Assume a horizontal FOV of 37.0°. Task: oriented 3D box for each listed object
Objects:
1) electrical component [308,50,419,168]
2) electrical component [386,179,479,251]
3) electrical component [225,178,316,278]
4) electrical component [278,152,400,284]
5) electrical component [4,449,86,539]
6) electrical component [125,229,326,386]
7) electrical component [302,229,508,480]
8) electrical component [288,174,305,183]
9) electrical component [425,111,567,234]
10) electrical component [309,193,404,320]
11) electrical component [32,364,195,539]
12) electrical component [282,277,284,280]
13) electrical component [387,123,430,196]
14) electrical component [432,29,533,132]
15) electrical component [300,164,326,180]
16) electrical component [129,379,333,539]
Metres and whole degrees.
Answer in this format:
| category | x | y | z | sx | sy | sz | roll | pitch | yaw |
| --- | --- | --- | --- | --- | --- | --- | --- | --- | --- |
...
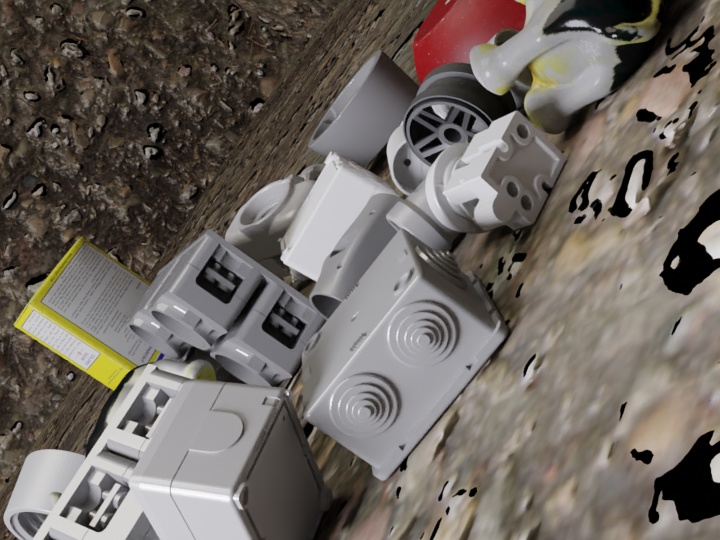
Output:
| category | x | y | z | sx | sy | sz | roll | pitch | yaw |
| --- | --- | --- | --- | --- | --- | --- | --- | --- | --- |
| electrical component | 0.009 | -0.136 | 0.965 | 0.108 | 0.060 | 0.108 | -51 | 12 | 15 |
| electrical component | 0.044 | -0.034 | 0.605 | 0.046 | 0.040 | 0.040 | -48 | 12 | -2 |
| electrical component | -0.063 | -0.035 | 0.895 | 0.095 | 0.059 | 0.053 | -16 | 37 | 39 |
| electrical component | -0.015 | -0.027 | 0.773 | 0.096 | 0.061 | 0.061 | -59 | 13 | 10 |
| electrical component | -0.219 | 0.192 | 0.826 | 0.108 | 0.108 | 0.060 | -40 | 24 | 49 |
| electrical component | -0.108 | 0.040 | 0.816 | 0.060 | 0.105 | 0.186 | -58 | 13 | -19 |
| electrical component | 0.016 | 0.034 | 0.498 | 0.099 | 0.048 | 0.099 | -52 | 12 | 10 |
| electrical component | -0.054 | -0.050 | 0.974 | 0.058 | 0.057 | 0.078 | -51 | 12 | 13 |
| electrical component | 0.065 | -0.045 | 0.542 | 0.055 | 0.048 | 0.066 | -18 | 37 | 57 |
| electrical component | 0.000 | 0.000 | 0.665 | 0.077 | 0.043 | 0.079 | -59 | 13 | -22 |
| electrical component | -0.103 | 0.138 | 0.542 | 0.062 | 0.089 | 0.150 | 11 | 58 | 35 |
| electrical component | -0.092 | 0.020 | 0.955 | 0.045 | 0.045 | 0.055 | -50 | 13 | 17 |
| electrical component | 0.040 | -0.079 | 0.733 | 0.043 | 0.043 | 0.081 | -51 | 12 | 14 |
| electrical component | 0.077 | -0.110 | 0.678 | 0.081 | 0.043 | 0.043 | -40 | 18 | 48 |
| electrical component | -0.040 | -0.082 | 1.044 | 0.043 | 0.043 | 0.062 | -54 | 11 | 0 |
| electrical component | -0.057 | 0.103 | 0.486 | 0.061 | 0.096 | 0.061 | 3 | 43 | 23 |
